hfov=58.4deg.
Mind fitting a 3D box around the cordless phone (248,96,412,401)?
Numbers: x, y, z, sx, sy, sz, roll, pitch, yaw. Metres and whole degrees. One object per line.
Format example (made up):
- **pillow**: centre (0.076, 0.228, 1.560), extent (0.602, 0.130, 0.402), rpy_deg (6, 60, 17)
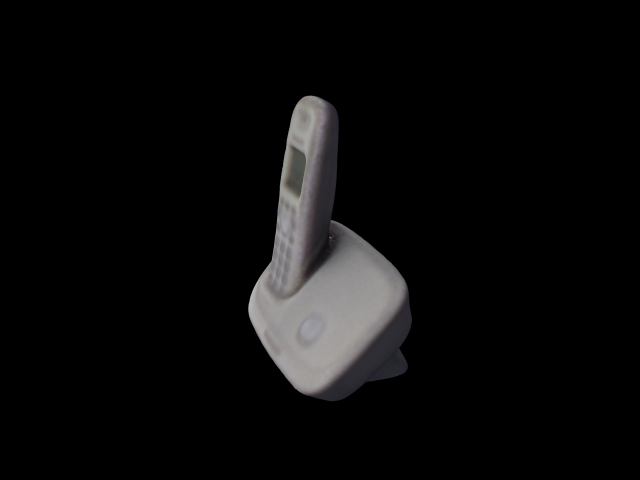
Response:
- **cordless phone**: centre (0.004, 0.001, 0.400), extent (0.094, 0.185, 0.147), rpy_deg (-12, 27, -24)
